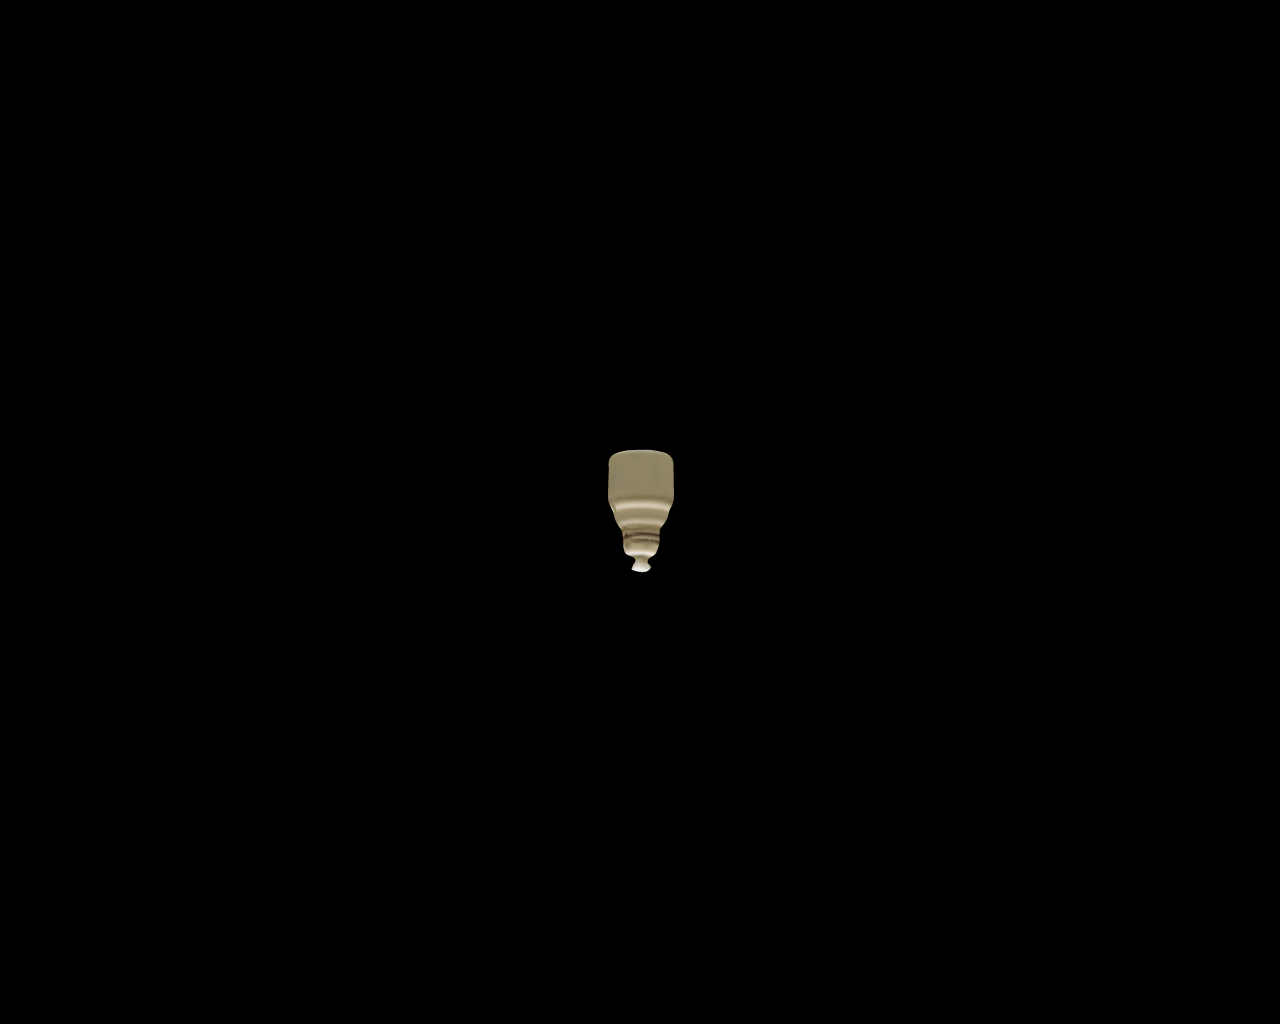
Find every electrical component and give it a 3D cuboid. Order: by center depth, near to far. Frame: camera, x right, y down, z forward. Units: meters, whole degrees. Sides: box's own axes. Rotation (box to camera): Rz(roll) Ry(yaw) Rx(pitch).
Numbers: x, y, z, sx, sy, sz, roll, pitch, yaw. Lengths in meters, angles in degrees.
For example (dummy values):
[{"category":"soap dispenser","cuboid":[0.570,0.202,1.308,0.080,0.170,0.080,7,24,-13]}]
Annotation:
[{"category":"electrical component","cuboid":[0.001,-0.003,0.650,0.040,0.078,0.040,0,-11,0]}]
